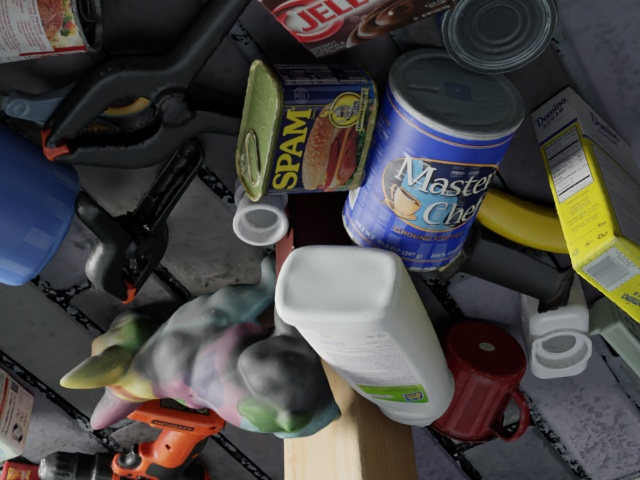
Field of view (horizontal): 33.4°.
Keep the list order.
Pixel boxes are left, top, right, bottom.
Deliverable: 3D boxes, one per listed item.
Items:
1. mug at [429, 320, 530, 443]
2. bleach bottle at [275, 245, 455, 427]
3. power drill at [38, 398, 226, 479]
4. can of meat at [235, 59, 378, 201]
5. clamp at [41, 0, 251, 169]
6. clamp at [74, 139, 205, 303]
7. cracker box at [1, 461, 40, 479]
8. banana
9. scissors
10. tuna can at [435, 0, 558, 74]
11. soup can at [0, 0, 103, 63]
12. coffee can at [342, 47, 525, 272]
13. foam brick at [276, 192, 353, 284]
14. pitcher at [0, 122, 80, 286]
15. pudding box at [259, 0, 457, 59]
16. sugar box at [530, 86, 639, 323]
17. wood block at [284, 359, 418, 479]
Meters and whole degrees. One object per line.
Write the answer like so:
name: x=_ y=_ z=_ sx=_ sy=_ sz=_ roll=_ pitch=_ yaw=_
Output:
mug: x=0.151 y=0.138 z=1.003 sx=0.093 sy=0.117 sz=0.082 roll=-14 pitch=137 yaw=-37
bleach bottle: x=0.050 y=0.095 z=0.891 sx=0.103 sy=0.068 sz=0.250 roll=1 pitch=149 yaw=21
power drill: x=-0.184 y=0.210 z=1.095 sx=0.184 sy=0.057 sz=0.188 roll=11 pitch=135 yaw=-17
can of meat: x=-0.010 y=-0.081 z=0.788 sx=0.083 sy=0.057 sz=0.102 roll=-5 pitch=129 yaw=-24
clamp: x=-0.107 y=-0.115 z=0.783 sx=0.210 sy=0.036 sz=0.164 roll=-16 pitch=131 yaw=-6
clamp: x=-0.147 y=-0.012 z=0.882 sx=0.120 sy=0.039 sz=0.172 roll=-29 pitch=159 yaw=-25
cracker box: x=-0.246 y=0.336 z=1.136 sx=0.213 sy=0.164 sz=0.072 roll=11 pitch=134 yaw=-11
banana: x=0.215 y=-0.019 z=0.910 sx=0.197 sy=0.037 sz=0.070 roll=-1 pitch=116 yaw=-2
scissors: x=-0.203 y=-0.110 z=0.779 sx=0.096 sy=0.016 sz=0.201 roll=-41 pitch=142 yaw=19
tuna can: x=0.127 y=-0.163 z=0.769 sx=0.086 sy=0.034 sz=0.086 roll=-1 pitch=133 yaw=-1
soup can: x=-0.209 y=-0.158 z=0.738 sx=0.102 sy=0.068 sz=0.068 roll=-6 pitch=133 yaw=5
coffee can: x=0.083 y=-0.060 z=0.817 sx=0.102 sy=0.103 sz=0.140 roll=9 pitch=132 yaw=-11
foam brick: x=-0.006 y=0.001 z=0.889 sx=0.051 sy=0.078 sz=0.053 roll=11 pitch=134 yaw=-13
pitcher: x=-0.313 y=-0.059 z=0.799 sx=0.242 sy=0.149 sz=0.145 roll=29 pitch=109 yaw=-30
pudding box: x=0.024 y=-0.174 z=0.725 sx=0.114 sy=0.039 sz=0.090 roll=-19 pitch=156 yaw=21
sugar box: x=0.214 y=-0.028 z=0.801 sx=0.048 sy=0.176 sz=0.093 roll=-38 pitch=123 yaw=26
wood block: x=0.028 y=0.192 z=0.981 sx=0.090 sy=0.206 sz=0.090 roll=-33 pitch=126 yaw=25
